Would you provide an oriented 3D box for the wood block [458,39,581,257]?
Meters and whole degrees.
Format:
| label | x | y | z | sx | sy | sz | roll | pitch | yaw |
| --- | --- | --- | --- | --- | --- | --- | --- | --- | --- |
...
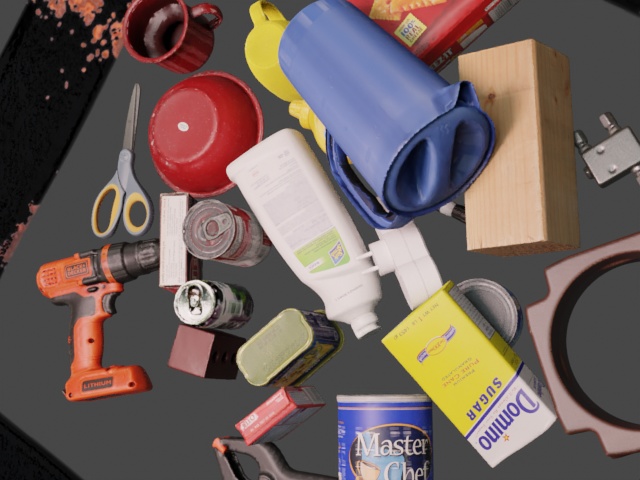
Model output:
| label | x | y | z | sx | sy | sz | roll | pitch | yaw |
| --- | --- | --- | --- | --- | --- | --- | --- | --- | --- |
| wood block | 0.207 | -0.091 | 1.110 | 0.091 | 0.090 | 0.206 | -7 | 80 | 37 |

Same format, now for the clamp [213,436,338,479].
| label | x | y | z | sx | sy | sz | roll | pitch | yaw |
| --- | --- | --- | --- | --- | --- | --- | --- | --- | --- |
| clamp | -0.058 | 0.290 | 1.213 | 0.172 | 0.039 | 0.120 | 27 | 89 | 27 |

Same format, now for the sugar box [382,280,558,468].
| label | x | y | z | sx | sy | sz | roll | pitch | yaw |
| --- | --- | --- | --- | --- | --- | --- | --- | --- | --- |
| sugar box | 0.156 | 0.139 | 1.100 | 0.093 | 0.048 | 0.176 | -43 | 84 | 25 |

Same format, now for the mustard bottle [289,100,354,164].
| label | x | y | z | sx | sy | sz | roll | pitch | yaw |
| --- | --- | --- | --- | --- | --- | --- | --- | --- | --- |
| mustard bottle | 0.051 | -0.131 | 1.209 | 0.192 | 0.058 | 0.096 | 16 | 87 | 25 |

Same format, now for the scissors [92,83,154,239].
| label | x | y | z | sx | sy | sz | roll | pitch | yaw |
| --- | --- | --- | --- | --- | --- | --- | --- | --- | --- |
| scissors | -0.231 | -0.092 | 1.352 | 0.096 | 0.016 | 0.202 | 22 | 92 | 23 |

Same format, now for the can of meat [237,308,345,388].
| label | x | y | z | sx | sy | sz | roll | pitch | yaw |
| --- | --- | --- | --- | --- | --- | --- | --- | --- | --- |
| can of meat | -0.034 | 0.122 | 1.199 | 0.102 | 0.083 | 0.057 | -42 | 68 | 13 |

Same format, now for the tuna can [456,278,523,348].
| label | x | y | z | sx | sy | sz | roll | pitch | yaw |
| --- | --- | --- | --- | --- | --- | --- | --- | --- | --- |
| tuna can | 0.173 | 0.085 | 1.140 | 0.086 | 0.033 | 0.086 | -3 | 81 | 23 |

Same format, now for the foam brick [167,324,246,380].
| label | x | y | z | sx | sy | sz | roll | pitch | yaw |
| --- | --- | --- | --- | --- | --- | --- | --- | --- | --- |
| foam brick | -0.131 | 0.131 | 1.244 | 0.051 | 0.078 | 0.053 | 15 | 89 | 26 |

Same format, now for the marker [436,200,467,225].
| label | x | y | z | sx | sy | sz | roll | pitch | yaw |
| --- | --- | --- | --- | --- | --- | --- | --- | --- | --- |
| marker | 0.122 | -0.046 | 1.188 | 0.121 | 0.020 | 0.020 | 26 | 94 | 25 |

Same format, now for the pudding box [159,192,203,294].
| label | x | y | z | sx | sy | sz | roll | pitch | yaw |
| --- | --- | --- | --- | --- | --- | --- | --- | --- | --- |
| pudding box | -0.163 | 0.006 | 1.265 | 0.039 | 0.090 | 0.113 | -3 | 82 | 4 |

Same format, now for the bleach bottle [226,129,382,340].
| label | x | y | z | sx | sy | sz | roll | pitch | yaw |
| --- | --- | --- | --- | --- | --- | --- | --- | --- | --- |
| bleach bottle | -0.008 | 0.001 | 1.217 | 0.103 | 0.068 | 0.251 | -33 | 74 | 16 |

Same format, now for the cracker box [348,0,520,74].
| label | x | y | z | sx | sy | sz | roll | pitch | yaw |
| --- | --- | --- | --- | --- | --- | --- | --- | --- | --- |
| cracker box | 0.103 | -0.306 | 1.202 | 0.164 | 0.072 | 0.214 | -41 | 69 | 13 |

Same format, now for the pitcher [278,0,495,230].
| label | x | y | z | sx | sy | sz | roll | pitch | yaw |
| --- | --- | --- | --- | --- | --- | --- | --- | --- | --- |
| pitcher | 0.054 | -0.137 | 1.106 | 0.149 | 0.145 | 0.243 | -37 | 54 | -3 |

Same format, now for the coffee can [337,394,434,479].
| label | x | y | z | sx | sy | sz | roll | pitch | yaw |
| --- | --- | --- | --- | --- | --- | --- | --- | --- | --- |
| coffee can | 0.070 | 0.234 | 1.128 | 0.103 | 0.102 | 0.140 | -4 | 82 | 23 |

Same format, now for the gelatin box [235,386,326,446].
| label | x | y | z | sx | sy | sz | roll | pitch | yaw |
| --- | --- | --- | --- | --- | --- | --- | --- | --- | --- |
| gelatin box | -0.044 | 0.194 | 1.190 | 0.073 | 0.089 | 0.030 | -40 | 71 | 14 |

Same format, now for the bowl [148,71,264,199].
| label | x | y | z | sx | sy | sz | roll | pitch | yaw |
| --- | --- | --- | --- | --- | --- | --- | --- | --- | --- |
| bowl | -0.152 | -0.134 | 1.301 | 0.162 | 0.055 | 0.162 | -3 | 82 | 24 |

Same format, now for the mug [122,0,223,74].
| label | x | y | z | sx | sy | sz | roll | pitch | yaw |
| --- | --- | --- | --- | --- | --- | --- | --- | --- | --- |
| mug | -0.172 | -0.258 | 1.311 | 0.117 | 0.081 | 0.093 | -25 | 74 | 19 |

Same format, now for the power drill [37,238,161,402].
| label | x | y | z | sx | sy | sz | roll | pitch | yaw |
| --- | --- | --- | --- | --- | --- | --- | --- | --- | --- |
| power drill | -0.256 | 0.099 | 1.317 | 0.185 | 0.057 | 0.187 | -14 | 76 | 19 |

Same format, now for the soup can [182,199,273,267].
| label | x | y | z | sx | sy | sz | roll | pitch | yaw |
| --- | --- | --- | --- | --- | --- | --- | --- | --- | --- |
| soup can | -0.105 | -0.006 | 1.237 | 0.069 | 0.102 | 0.068 | -3 | 82 | 23 |
